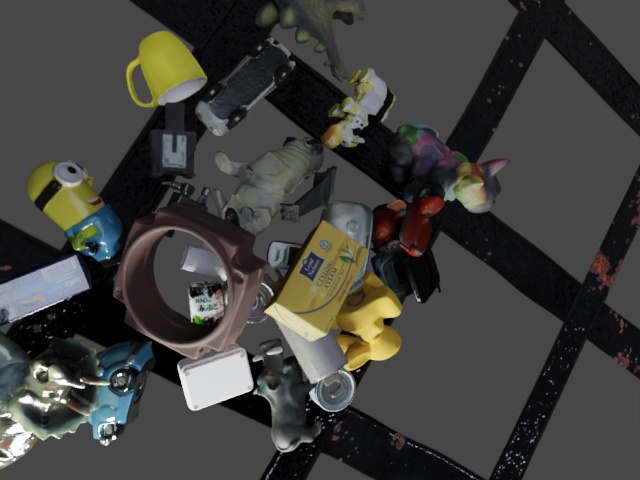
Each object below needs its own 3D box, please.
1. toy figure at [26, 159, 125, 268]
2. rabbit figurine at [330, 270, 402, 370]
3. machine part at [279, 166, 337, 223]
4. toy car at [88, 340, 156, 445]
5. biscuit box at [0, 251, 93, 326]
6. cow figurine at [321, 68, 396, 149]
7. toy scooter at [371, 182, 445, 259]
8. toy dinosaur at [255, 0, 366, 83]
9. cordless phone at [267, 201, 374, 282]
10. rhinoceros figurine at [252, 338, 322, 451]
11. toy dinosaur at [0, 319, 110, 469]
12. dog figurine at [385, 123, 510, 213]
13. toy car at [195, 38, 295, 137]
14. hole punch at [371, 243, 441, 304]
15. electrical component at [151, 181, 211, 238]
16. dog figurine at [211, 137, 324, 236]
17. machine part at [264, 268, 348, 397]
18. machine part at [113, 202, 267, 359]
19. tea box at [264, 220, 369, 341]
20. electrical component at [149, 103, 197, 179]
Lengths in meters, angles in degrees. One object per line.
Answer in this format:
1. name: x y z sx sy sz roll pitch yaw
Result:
1. toy figure: -0.363 -0.038 0.811 0.089 0.082 0.180 -33 108 -13
2. rabbit figurine: 0.091 0.169 0.998 0.162 0.122 0.173 -43 126 -12
3. machine part: -0.015 -0.072 0.922 0.139 0.039 0.084 -38 152 -44
4. toy car: -0.328 0.225 0.838 0.103 0.109 0.161 19 97 1
5. biscuit box: -0.445 0.081 0.793 0.203 0.063 0.059 -24 101 -20
6. cow figurine: 0.070 -0.225 0.990 0.098 0.068 0.167 34 81 -27
7. toy scooter: 0.147 -0.016 0.960 0.075 0.184 0.135 28 55 -26
8. toy dinosaur: -0.055 -0.487 0.904 0.198 0.105 0.471 -22 96 -16
9. cordless phone: -0.002 -0.004 0.964 0.184 0.089 0.146 8 90 -19
10. rhinoceros figurine: -0.065 0.268 0.942 0.112 0.073 0.190 0 71 -38
11. toy dinosaur: -0.448 0.249 0.740 0.192 0.131 0.405 41 109 -15
12. dog figurine: 0.233 -0.136 0.980 0.108 0.219 0.191 -34 106 -21
13. toy car: -0.125 -0.261 0.912 0.073 0.056 0.202 45 75 -12
14. hole punch: 0.169 0.059 1.045 0.116 0.092 0.142 -33 105 -49
15. electrical component: -0.232 -0.051 0.887 0.078 0.045 0.102 22 87 -51
16. dog figurine: -0.075 -0.086 0.928 0.190 0.121 0.172 -15 133 -38
17. machine part: -0.024 0.157 0.936 0.079 0.079 0.243 -29 82 -19
18. machine part: -0.198 0.060 0.810 0.201 0.087 0.201 25 107 10
19. tea box: -0.004 0.065 0.870 0.098 0.068 0.169 33 62 -9
20. electrical component: -0.240 -0.159 0.872 0.075 0.048 0.119 -4 94 -23
